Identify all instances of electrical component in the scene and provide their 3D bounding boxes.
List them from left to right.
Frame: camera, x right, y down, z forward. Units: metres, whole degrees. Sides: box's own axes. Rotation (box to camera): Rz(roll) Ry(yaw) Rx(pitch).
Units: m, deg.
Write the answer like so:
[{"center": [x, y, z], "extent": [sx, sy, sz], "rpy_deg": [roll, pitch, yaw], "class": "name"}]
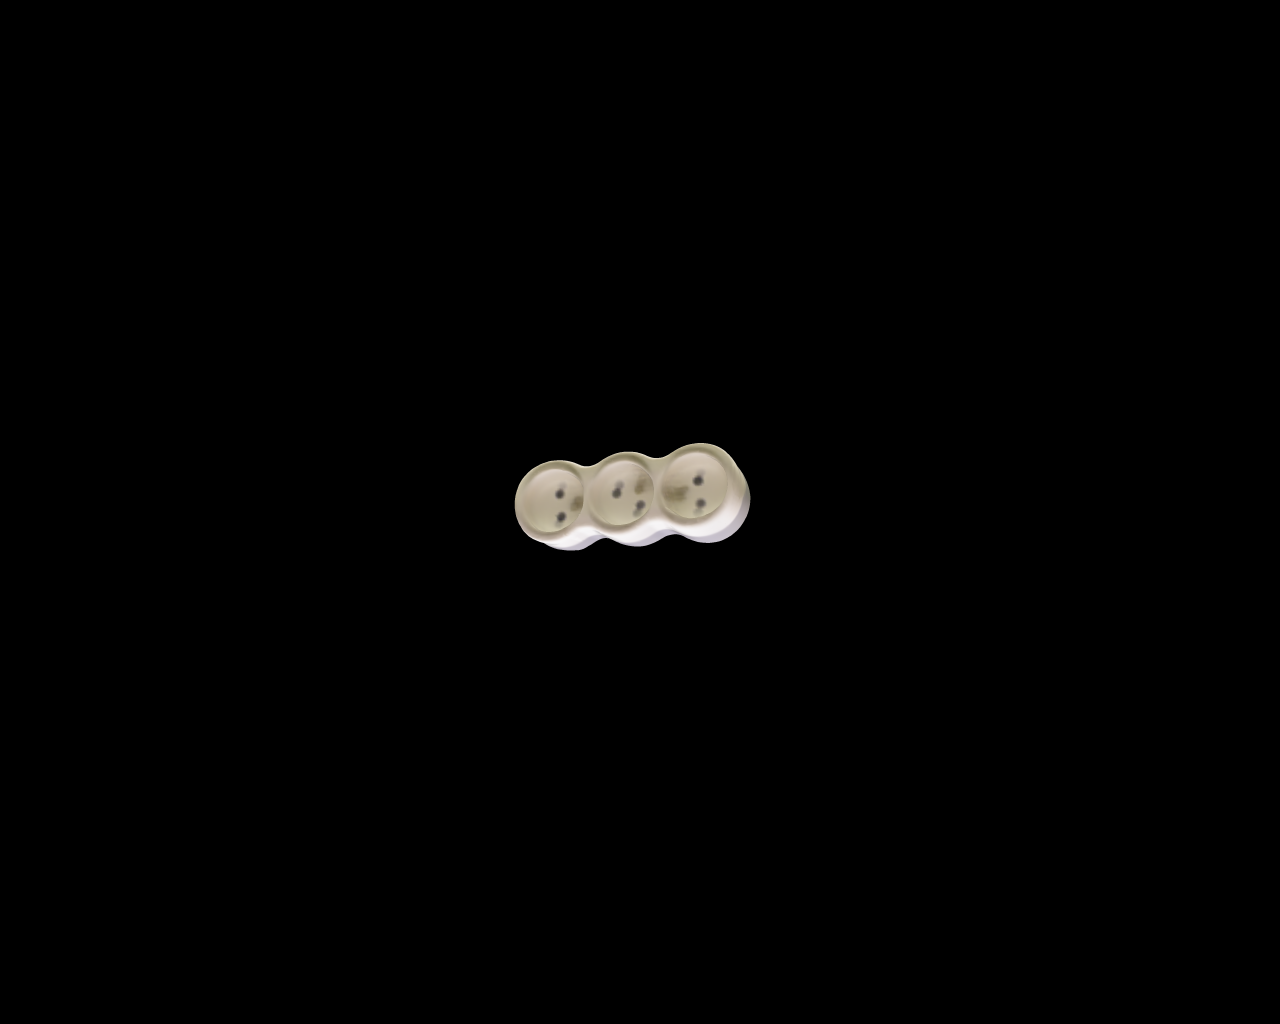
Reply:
[{"center": [0.001, -0.003, 0.650], "extent": [0.138, 0.052, 0.073], "rpy_deg": [-5, -15, 18], "class": "electrical component"}]
